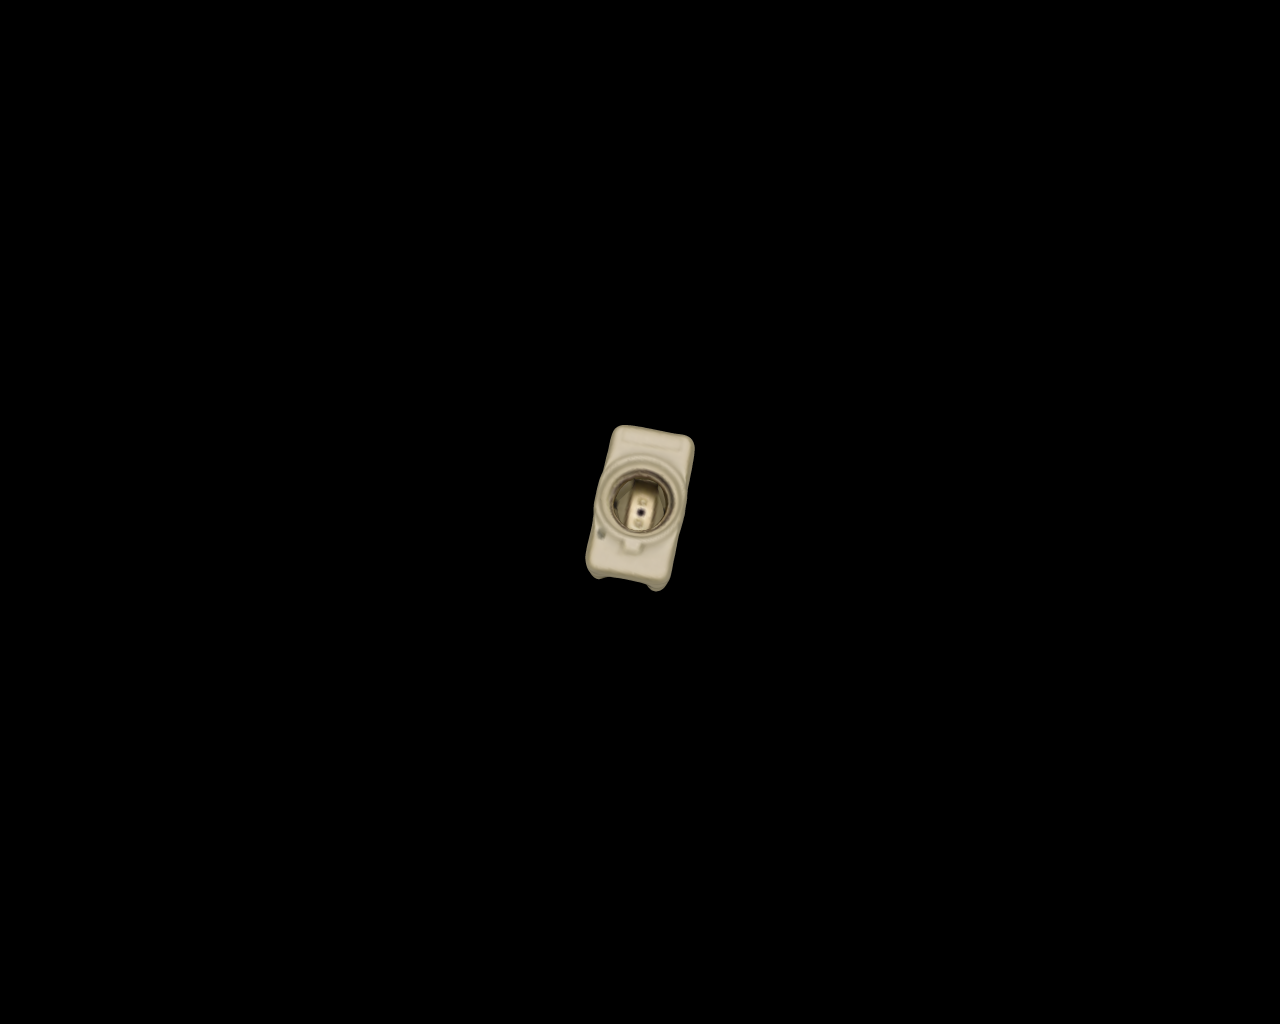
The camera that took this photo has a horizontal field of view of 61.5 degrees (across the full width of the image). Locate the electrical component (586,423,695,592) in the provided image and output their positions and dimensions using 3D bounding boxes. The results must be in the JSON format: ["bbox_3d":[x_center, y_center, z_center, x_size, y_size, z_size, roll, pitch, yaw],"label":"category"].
[{"bbox_3d":[0.001,-0.003,0.650,0.050,0.089,0.055,11,-11,2],"label":"electrical component"}]
